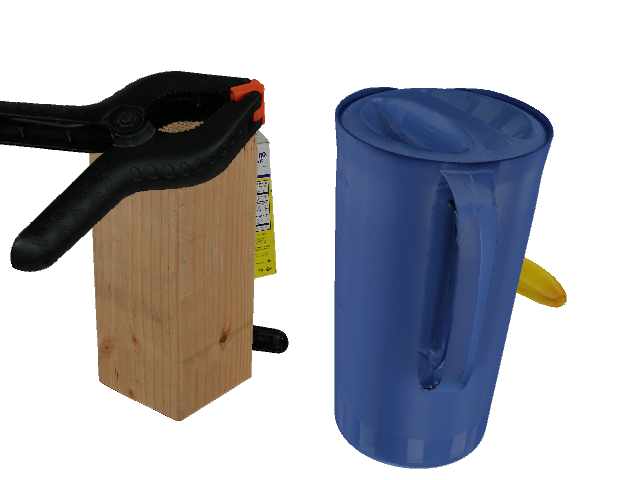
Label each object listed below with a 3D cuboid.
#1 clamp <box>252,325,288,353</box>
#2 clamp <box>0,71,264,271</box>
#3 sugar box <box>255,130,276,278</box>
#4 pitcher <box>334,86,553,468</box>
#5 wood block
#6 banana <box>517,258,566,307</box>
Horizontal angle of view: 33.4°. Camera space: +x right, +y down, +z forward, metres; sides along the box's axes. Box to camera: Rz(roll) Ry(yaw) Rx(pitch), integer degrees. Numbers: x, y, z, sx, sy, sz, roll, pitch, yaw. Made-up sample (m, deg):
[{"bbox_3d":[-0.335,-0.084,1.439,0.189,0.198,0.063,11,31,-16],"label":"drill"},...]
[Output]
[{"bbox_3d":[-0.161,0.096,1.119,0.210,0.036,0.164,18,20,29],"label":"clamp"},{"bbox_3d":[-0.116,-0.059,0.592,0.171,0.120,0.039,-27,-27,-25],"label":"clamp"},{"bbox_3d":[-0.089,-0.051,1.319,0.048,0.176,0.093,-12,25,-15],"label":"sugar box"},{"bbox_3d":[0.070,0.031,0.694,0.145,0.243,0.149,22,33,31],"label":"pitcher"},{"bbox_3d":[-0.109,0.017,0.806,0.090,0.206,0.090,20,29,32],"label":"wood block"},{"bbox_3d":[0.170,0.033,1.109,0.198,0.037,0.069,11,38,32],"label":"banana"}]
